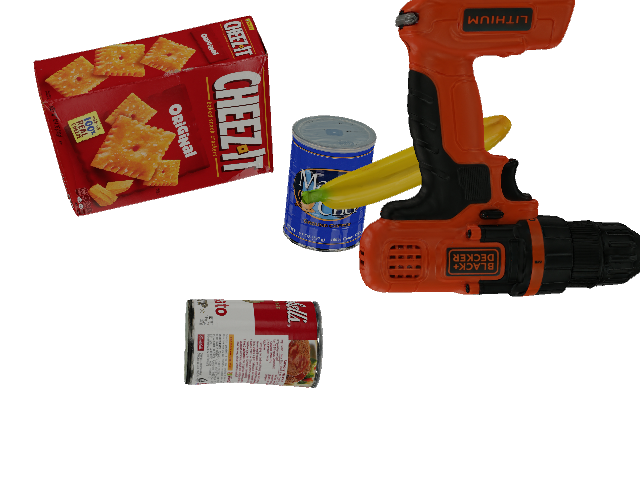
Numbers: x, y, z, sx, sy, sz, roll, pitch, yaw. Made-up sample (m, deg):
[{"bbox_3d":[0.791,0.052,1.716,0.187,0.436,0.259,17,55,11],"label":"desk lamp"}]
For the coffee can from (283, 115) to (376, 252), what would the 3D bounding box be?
[{"bbox_3d":[0.010,-0.071,1.322,0.103,0.140,0.103,5,28,-3],"label":"coffee can"}]

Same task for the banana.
[{"bbox_3d":[0.082,-0.066,0.975,0.198,0.037,0.069,-22,3,11],"label":"banana"}]

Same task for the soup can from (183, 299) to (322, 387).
[{"bbox_3d":[-0.054,0.080,0.832,0.102,0.068,0.068,2,0,-9],"label":"soup can"}]

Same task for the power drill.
[{"bbox_3d":[0.116,-0.057,0.663,0.184,0.188,0.057,-1,8,-8],"label":"power drill"}]

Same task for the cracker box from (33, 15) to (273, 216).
[{"bbox_3d":[-0.157,-0.118,1.053,0.213,0.072,0.164,-13,-38,-10],"label":"cracker box"}]
